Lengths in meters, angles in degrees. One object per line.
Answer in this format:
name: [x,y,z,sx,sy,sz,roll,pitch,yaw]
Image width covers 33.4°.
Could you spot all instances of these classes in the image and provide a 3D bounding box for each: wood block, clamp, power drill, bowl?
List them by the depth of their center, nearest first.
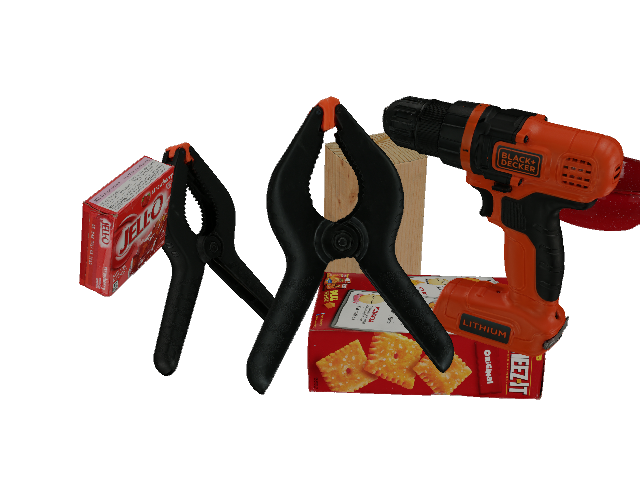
clamp: [0.002,0.007,0.613,0.120,0.171,0.039,-15,2,-11]
power drill: [0.128,-0.013,0.820,0.185,0.188,0.057,17,34,27]
clamp: [-0.105,0.011,1.019,0.036,0.210,0.164,-8,0,43]
bowl: [0.290,-0.050,1.123,0.162,0.055,0.162,6,20,-2]
wood block: [0.061,-0.011,1.254,0.090,0.206,0.090,-13,30,-23]

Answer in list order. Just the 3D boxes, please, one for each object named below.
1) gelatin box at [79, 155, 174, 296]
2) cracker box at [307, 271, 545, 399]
gelatin box: [-0.144,-0.012,0.796,0.030,0.073,0.089,20,34,12]
cracker box: [0.100,0.090,1.035,0.214,0.072,0.164,2,17,4]
